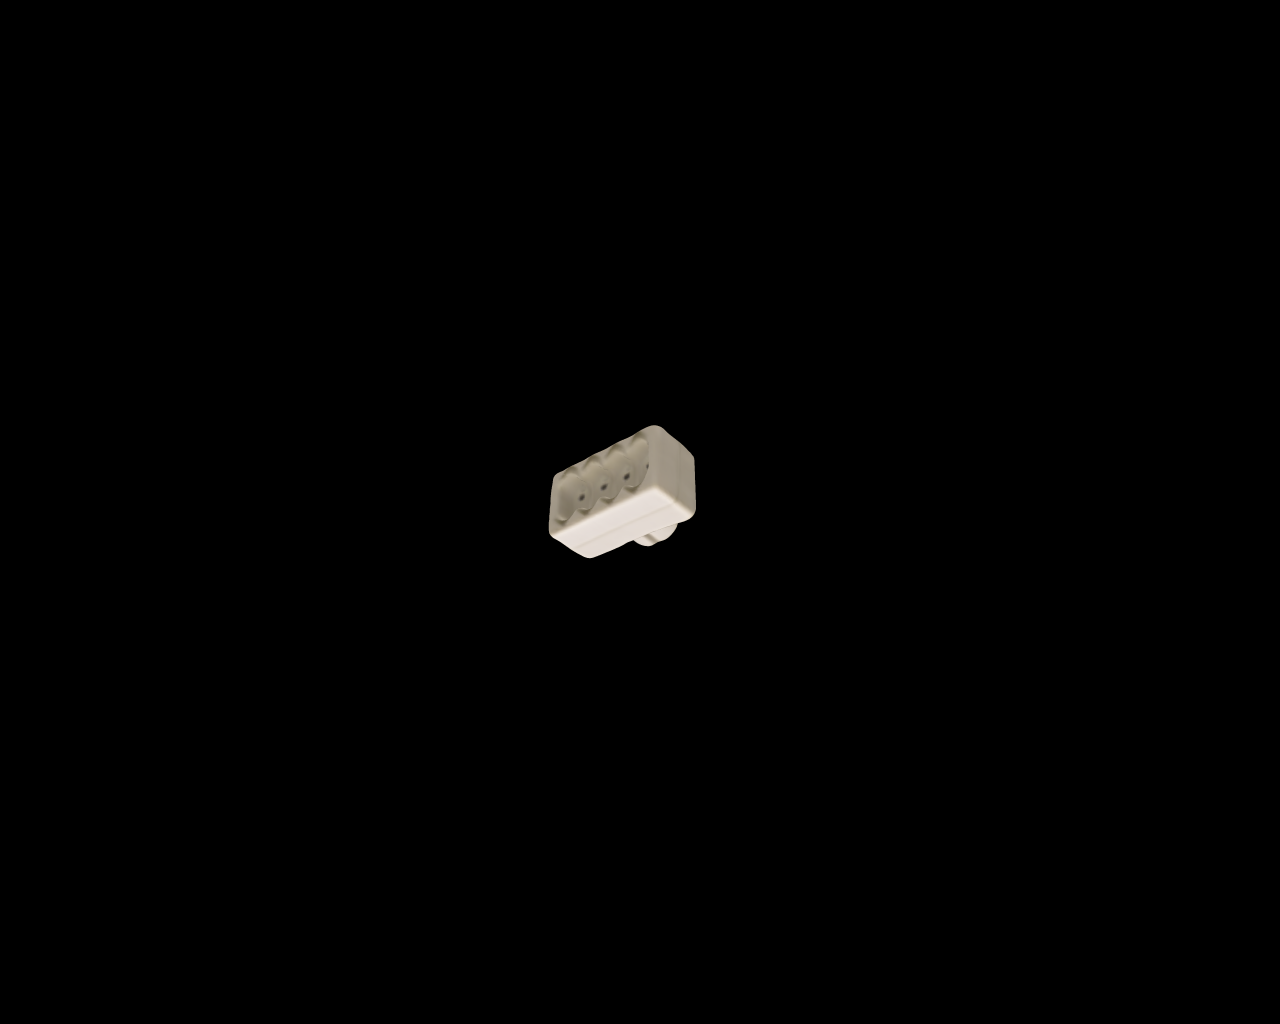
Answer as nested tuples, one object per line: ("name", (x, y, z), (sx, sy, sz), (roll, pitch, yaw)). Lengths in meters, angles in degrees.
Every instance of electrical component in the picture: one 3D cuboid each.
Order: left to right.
("electrical component", (0.001, -0.003, 0.650), (0.083, 0.047, 0.075), (-24, -41, 31))
